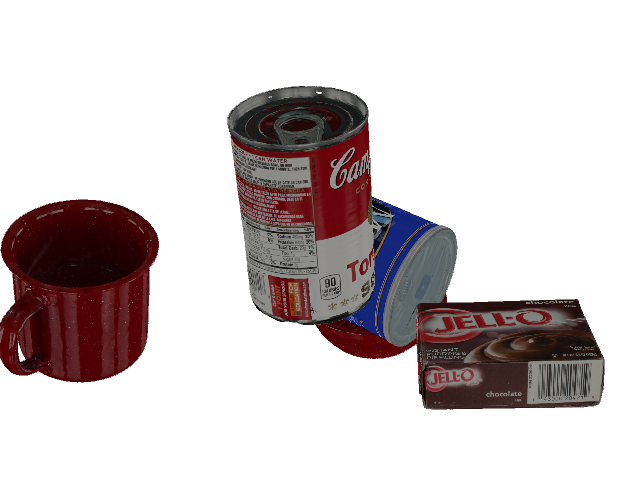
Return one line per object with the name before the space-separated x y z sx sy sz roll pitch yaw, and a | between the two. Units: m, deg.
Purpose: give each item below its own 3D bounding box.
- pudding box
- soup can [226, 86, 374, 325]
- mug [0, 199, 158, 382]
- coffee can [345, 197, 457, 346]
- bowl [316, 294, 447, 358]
pudding box | 0.119 0.072 0.694 0.113 0.039 0.090 0 22 3
soup can | -0.008 -0.017 0.534 0.068 0.102 0.068 -3 31 2
mug | -0.153 0.040 0.656 0.093 0.081 0.117 21 38 17
coffee can | 0.026 0.012 0.875 0.140 0.103 0.102 25 12 27
bowl | 0.059 0.084 1.189 0.162 0.055 0.162 -1 27 0
